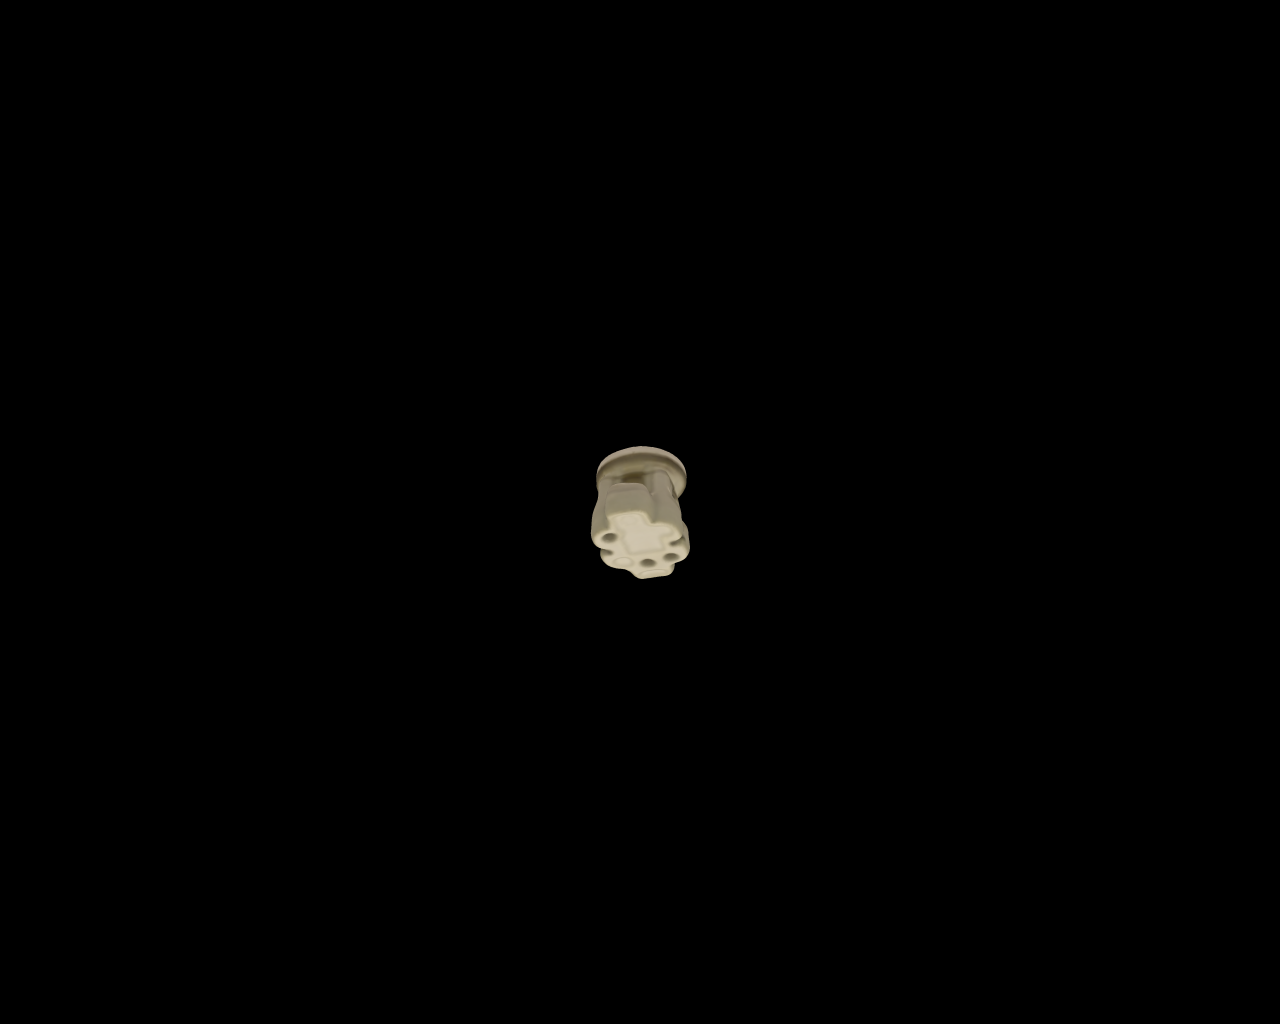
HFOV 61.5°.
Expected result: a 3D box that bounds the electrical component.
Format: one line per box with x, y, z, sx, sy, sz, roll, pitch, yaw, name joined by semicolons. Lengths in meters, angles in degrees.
0.001;-0.003;0.650;0.058;0.057;0.078;-8;-35;11;electrical component
